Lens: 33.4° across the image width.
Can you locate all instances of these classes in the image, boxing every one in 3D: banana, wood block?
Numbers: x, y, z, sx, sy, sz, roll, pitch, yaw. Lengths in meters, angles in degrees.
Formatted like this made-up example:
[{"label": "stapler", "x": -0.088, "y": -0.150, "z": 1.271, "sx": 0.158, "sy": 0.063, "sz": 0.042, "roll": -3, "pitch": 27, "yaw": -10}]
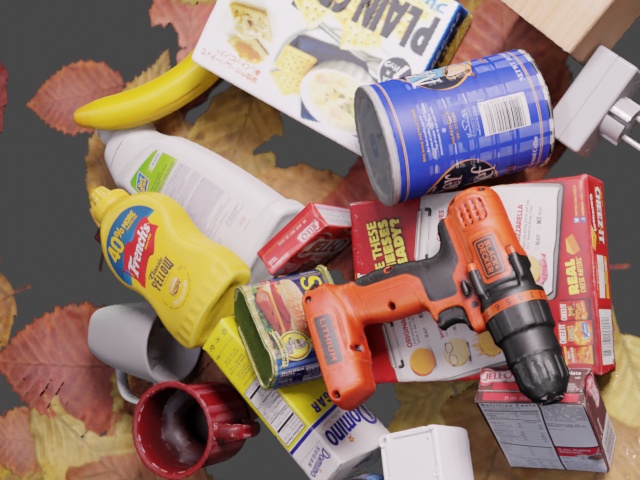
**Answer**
[{"label": "banana", "x": -0.155, "y": -0.160, "z": 1.079, "sx": 0.198, "sy": 0.037, "sz": 0.070, "roll": -38, "pitch": 58, "yaw": -4}, {"label": "wood block", "x": 0.247, "y": -0.251, "z": 0.868, "sx": 0.090, "sy": 0.090, "sz": 0.206, "roll": 45, "pitch": 107, "yaw": 22}]

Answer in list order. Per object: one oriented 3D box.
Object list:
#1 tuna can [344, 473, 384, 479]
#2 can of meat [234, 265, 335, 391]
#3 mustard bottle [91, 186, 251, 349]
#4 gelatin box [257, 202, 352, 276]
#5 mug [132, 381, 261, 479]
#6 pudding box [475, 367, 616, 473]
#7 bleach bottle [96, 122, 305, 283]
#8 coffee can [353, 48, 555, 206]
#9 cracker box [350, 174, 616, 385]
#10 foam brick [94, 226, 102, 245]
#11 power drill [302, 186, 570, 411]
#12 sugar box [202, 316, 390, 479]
[{"label": "tuna can", "x": 0.042, "y": 0.259, "z": 0.981, "sx": 0.086, "sy": 0.033, "sz": 0.086, "roll": -1, "pitch": 87, "yaw": 27}, {"label": "can of meat", "x": -0.023, "y": 0.079, "z": 0.948, "sx": 0.057, "sy": 0.083, "sz": 0.102, "roll": 107, "pitch": 145, "yaw": -50}, {"label": "mustard bottle", "x": -0.155, "y": 0.010, "z": 1.019, "sx": 0.192, "sy": 0.058, "sz": 0.096, "roll": 41, "pitch": 115, "yaw": 26}, {"label": "gelatin box", "x": -0.007, "y": 0.001, "z": 0.987, "sx": 0.073, "sy": 0.089, "sz": 0.030, "roll": -41, "pitch": 71, "yaw": 19}, {"label": "mug", "x": -0.112, "y": 0.181, "z": 1.038, "sx": 0.117, "sy": 0.081, "sz": 0.093, "roll": -5, "pitch": 86, "yaw": 27}, {"label": "pudding box", "x": 0.185, "y": 0.147, "z": 0.871, "sx": 0.090, "sy": 0.113, "sz": 0.039, "roll": -2, "pitch": 48, "yaw": 27}, {"label": "bleach bottle", "x": -0.132, "y": -0.058, "z": 1.072, "sx": 0.251, "sy": 0.068, "sz": 0.103, "roll": 38, "pitch": 105, "yaw": 26}, {"label": "coffee can", "x": 0.110, "y": -0.094, "z": 0.891, "sx": 0.140, "sy": 0.103, "sz": 0.103, "roll": -15, "pitch": 79, "yaw": -8}, {"label": "cracker box", "x": 0.140, "y": 0.038, "z": 0.922, "sx": 0.214, "sy": 0.072, "sz": 0.164, "roll": -6, "pitch": 84, "yaw": 28}, {"label": "foam brick", "x": -0.182, "y": -0.001, "z": 1.099, "sx": 0.078, "sy": 0.052, "sz": 0.051, "roll": 37, "pitch": 104, "yaw": 23}, {"label": "power drill", "x": 0.089, "y": 0.069, "z": 0.854, "sx": 0.188, "sy": 0.057, "sz": 0.184, "roll": -24, "pitch": 64, "yaw": 14}, {"label": "sugar box", "x": -0.020, "y": 0.141, "z": 0.984, "sx": 0.176, "sy": 0.093, "sz": 0.048, "roll": 44, "pitch": 118, "yaw": 22}]
